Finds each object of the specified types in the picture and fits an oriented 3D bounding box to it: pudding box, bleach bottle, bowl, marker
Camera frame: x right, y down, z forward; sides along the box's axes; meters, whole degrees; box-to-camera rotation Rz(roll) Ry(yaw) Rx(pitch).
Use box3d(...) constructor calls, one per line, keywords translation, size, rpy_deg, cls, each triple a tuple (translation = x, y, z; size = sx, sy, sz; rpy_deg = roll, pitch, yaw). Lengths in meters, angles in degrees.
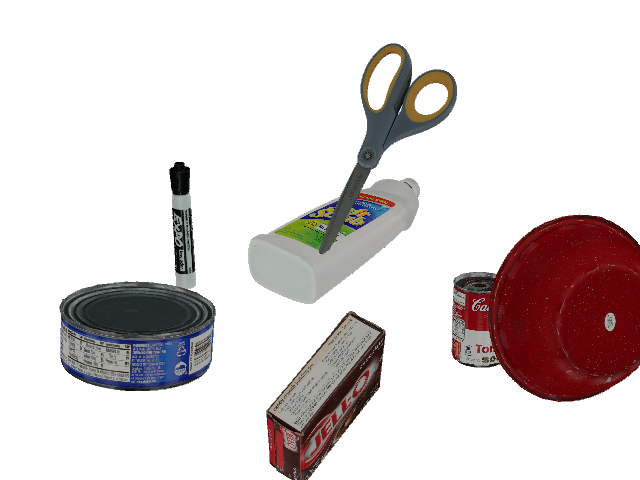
box3d(translation=(0.005, 0.123, 0.829), size=(0.039, 0.113, 0.090), rpy_deg=(29, -31, 18), cls="pudding box")
box3d(translation=(0.032, -0.016, 1.272), size=(0.103, 0.068, 0.250), rpy_deg=(22, 39, 31), cls="bleach bottle")
box3d(translation=(0.223, 0.061, 0.881), size=(0.162, 0.162, 0.055), rpy_deg=(0, 7, -17), cls="bowl")
box3d(translation=(-0.127, -0.014, 0.985), size=(0.020, 0.121, 0.020), rpy_deg=(-1, 22, 0), cls="marker")

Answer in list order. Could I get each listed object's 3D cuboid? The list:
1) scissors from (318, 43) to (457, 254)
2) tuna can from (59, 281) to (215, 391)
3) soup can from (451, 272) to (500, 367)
box3d(translation=(0.063, -0.078, 0.947), size=(0.096, 0.202, 0.016), rpy_deg=(8, -11, 14), cls="scissors")
box3d(translation=(-0.102, 0.052, 0.597), size=(0.086, 0.034, 0.086), rpy_deg=(5, 16, -1), cls="tuna can")
box3d(translation=(0.197, 0.098, 1.324), size=(0.068, 0.102, 0.068), rpy_deg=(-1, 18, 0), cls="soup can")
